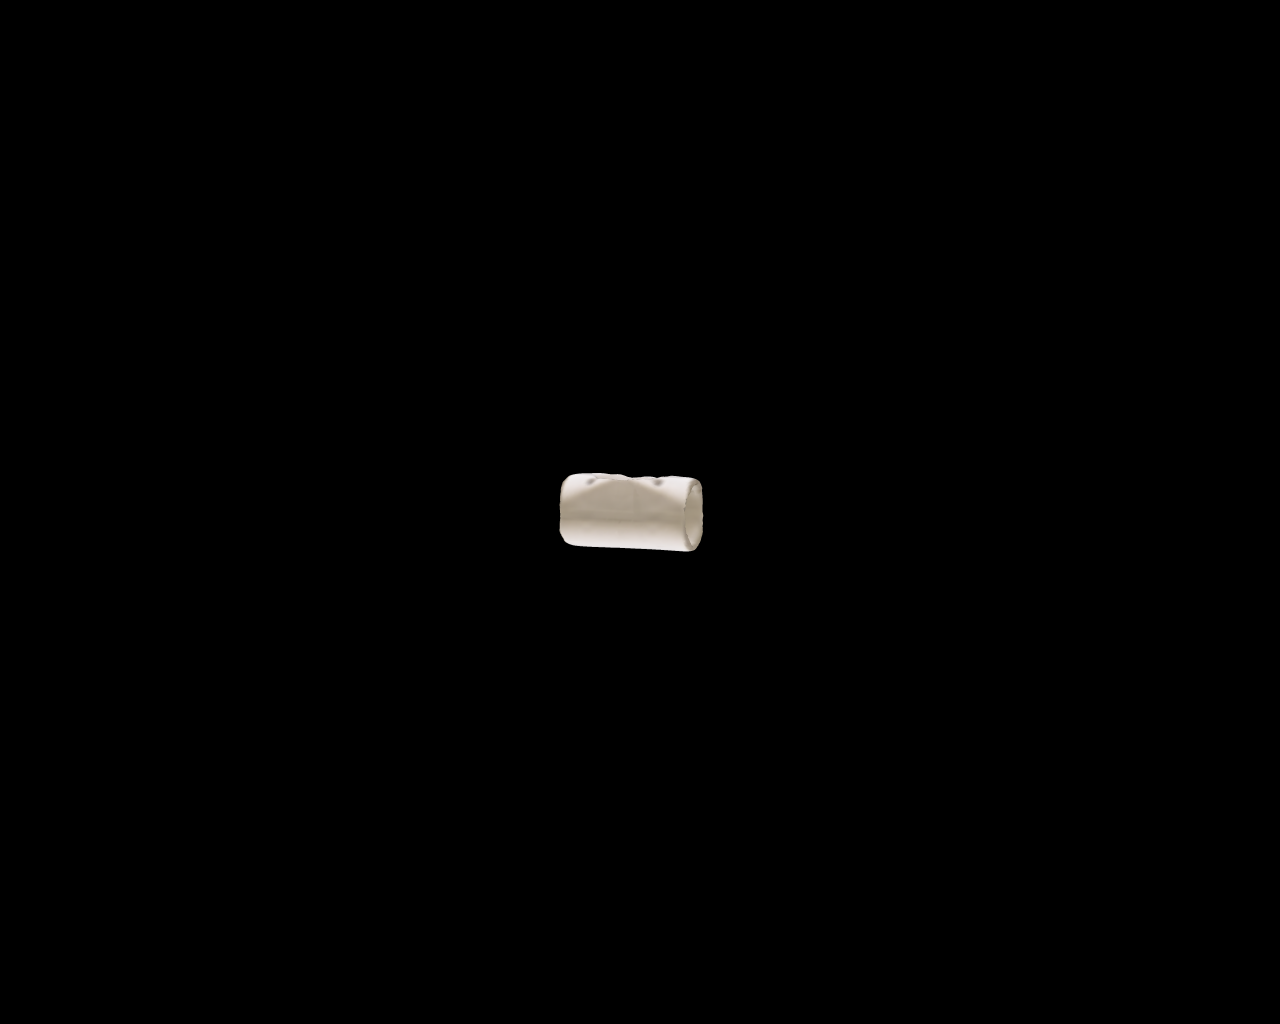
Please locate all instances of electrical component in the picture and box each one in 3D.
[{"bbox_3d":[0.001,-0.003,0.650,0.077,0.044,0.079,2,8,18],"label":"electrical component"}]
